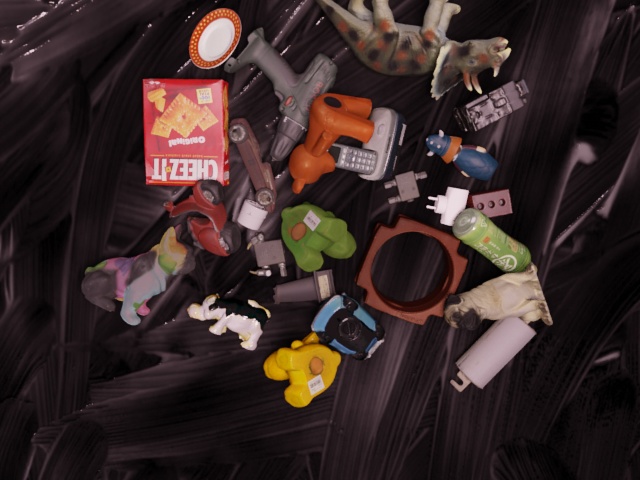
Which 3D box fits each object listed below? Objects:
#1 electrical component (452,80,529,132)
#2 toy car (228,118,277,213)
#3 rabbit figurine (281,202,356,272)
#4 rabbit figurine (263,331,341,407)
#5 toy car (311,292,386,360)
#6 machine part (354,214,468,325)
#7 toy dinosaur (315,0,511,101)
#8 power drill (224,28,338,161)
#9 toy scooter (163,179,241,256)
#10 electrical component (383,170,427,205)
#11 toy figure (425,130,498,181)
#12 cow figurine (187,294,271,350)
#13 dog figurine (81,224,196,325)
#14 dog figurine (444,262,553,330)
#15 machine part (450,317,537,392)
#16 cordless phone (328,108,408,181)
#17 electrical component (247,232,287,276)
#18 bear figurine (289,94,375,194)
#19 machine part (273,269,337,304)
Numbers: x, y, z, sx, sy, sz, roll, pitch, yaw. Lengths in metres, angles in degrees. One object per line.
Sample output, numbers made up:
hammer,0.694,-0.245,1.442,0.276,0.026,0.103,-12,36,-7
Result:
electrical component,0.341,-0.268,1.063,0.134,0.115,0.058,-28,101,5
toy car,-0.131,-0.153,1.100,0.053,0.089,0.202,-23,98,1
rabbit figurine,-0.002,-0.003,1.101,0.159,0.170,0.121,34,97,37
rabbit figurine,-0.049,0.256,1.139,0.162,0.173,0.121,-33,101,-39
toy car,0.056,0.175,1.138,0.161,0.103,0.109,35,95,-19
machine part,0.188,0.059,1.129,0.201,0.087,0.201,21,99,-4
toy dinosaur,0.154,-0.386,1.054,0.405,0.131,0.192,9,98,6
power drill,-0.091,-0.304,1.083,0.207,0.086,0.232,39,96,-1
toy scooter,-0.247,-0.042,1.112,0.135,0.075,0.183,-4,126,13
electrical component,0.184,-0.111,1.135,0.094,0.021,0.063,-17,98,3
toy figure,0.288,-0.175,1.107,0.154,0.058,0.064,29,92,1
cow figurine,-0.196,0.159,1.158,0.167,0.068,0.098,27,93,-6
dog figurine,-0.372,0.052,1.130,0.191,0.108,0.219,30,93,-1
dog figurine,0.356,0.130,1.091,0.191,0.172,0.121,-19,58,21
machine part,0.377,0.233,1.155,0.079,0.079,0.243,41,96,-5
cordless phone,0.077,-0.204,1.102,0.184,0.088,0.146,15,99,18
electrical component,-0.113,0.032,1.149,0.078,0.045,0.102,-4,98,3
bear figurine,0.015,-0.181,1.053,0.132,0.120,0.195,11,131,-10
machine part,-0.035,0.107,1.164,0.139,0.039,0.084,-13,107,1
